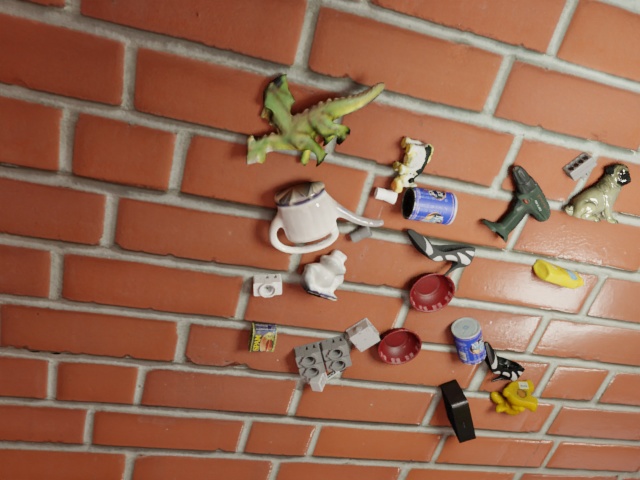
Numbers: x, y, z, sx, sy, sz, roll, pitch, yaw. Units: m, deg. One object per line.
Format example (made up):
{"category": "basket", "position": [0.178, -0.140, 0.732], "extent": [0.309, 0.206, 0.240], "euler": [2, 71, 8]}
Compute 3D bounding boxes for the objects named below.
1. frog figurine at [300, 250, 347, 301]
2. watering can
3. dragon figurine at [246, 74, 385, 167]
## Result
{"category": "frog figurine", "position": [0.014, 0.105, 1.655], "extent": [0.137, 0.122, 0.161], "euler": [19, 78, -10]}
{"category": "watering can", "position": [0.005, -0.077, 1.535], "extent": [0.347, 0.106, 0.220], "euler": [-17, 119, 1]}
{"category": "dragon figurine", "position": [-0.045, -0.342, 1.394], "extent": [0.241, 0.124, 0.407], "euler": [40, 104, -17]}
